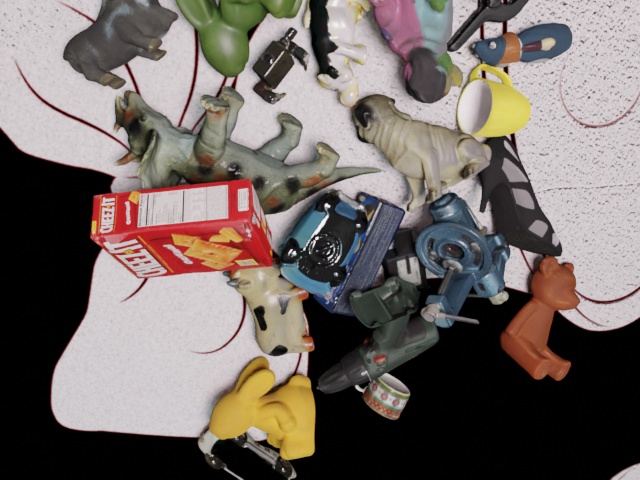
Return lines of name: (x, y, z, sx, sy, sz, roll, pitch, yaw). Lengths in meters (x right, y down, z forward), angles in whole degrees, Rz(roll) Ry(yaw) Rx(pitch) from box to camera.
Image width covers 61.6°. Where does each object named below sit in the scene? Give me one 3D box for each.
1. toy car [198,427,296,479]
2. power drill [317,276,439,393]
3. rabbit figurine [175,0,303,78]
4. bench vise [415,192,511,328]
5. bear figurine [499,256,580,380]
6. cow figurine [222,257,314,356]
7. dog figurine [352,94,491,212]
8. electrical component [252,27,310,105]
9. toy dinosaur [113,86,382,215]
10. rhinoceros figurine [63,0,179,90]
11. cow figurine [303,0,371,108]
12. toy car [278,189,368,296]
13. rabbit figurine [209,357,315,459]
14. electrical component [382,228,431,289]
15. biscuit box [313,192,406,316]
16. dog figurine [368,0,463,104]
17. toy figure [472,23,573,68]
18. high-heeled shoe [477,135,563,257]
toy car: (-0.129, 0.397, 0.970, 0.201, 0.056, 0.073, 43, 88, -20)
power drill: (0.094, 0.165, 0.898, 0.232, 0.086, 0.207, -20, 134, -11)
rabbit figurine: (-0.120, -0.312, 0.736, 0.159, 0.121, 0.170, 26, 114, -14)
bench vise: (0.219, 0.054, 0.844, 0.240, 0.129, 0.223, -53, 129, -40)
bear figurine: (0.416, 0.137, 0.966, 0.120, 0.132, 0.195, 19, 108, -42)
cow figurine: (-0.084, 0.099, 0.880, 0.127, 0.086, 0.194, -12, 109, -14)
dog figurine: (0.160, -0.164, 0.839, 0.172, 0.121, 0.190, -30, 90, -26)
electrical component: (-0.057, -0.251, 0.790, 0.045, 0.078, 0.102, 40, 90, 6)
toy dinosaur: (-0.110, -0.103, 0.802, 0.404, 0.131, 0.192, 22, 119, -24)
rhinoceros figurine: (-0.265, -0.294, 0.737, 0.190, 0.073, 0.112, -42, 98, 5)
cow figurine: (0.022, -0.283, 0.793, 0.098, 0.068, 0.167, 3, 102, -6)
toy car: (-0.002, -0.003, 0.847, 0.109, 0.103, 0.161, 27, 91, -22)
rabbit figurine: (-0.098, 0.288, 0.905, 0.173, 0.122, 0.162, 2, 97, -16)
electrical component: (0.142, 0.034, 0.919, 0.075, 0.048, 0.119, -18, 108, -7)
biscuit box: (0.063, 0.026, 0.888, 0.062, 0.059, 0.202, 16, 103, -39)
dog figurine: (0.147, -0.308, 0.781, 0.109, 0.191, 0.219, -9, 147, 19)
toy figure: (0.315, -0.303, 0.845, 0.154, 0.064, 0.057, -13, 86, -3)
high-heeled shoe: (0.353, -0.073, 0.931, 0.248, 0.086, 0.145, 27, 74, -31)
